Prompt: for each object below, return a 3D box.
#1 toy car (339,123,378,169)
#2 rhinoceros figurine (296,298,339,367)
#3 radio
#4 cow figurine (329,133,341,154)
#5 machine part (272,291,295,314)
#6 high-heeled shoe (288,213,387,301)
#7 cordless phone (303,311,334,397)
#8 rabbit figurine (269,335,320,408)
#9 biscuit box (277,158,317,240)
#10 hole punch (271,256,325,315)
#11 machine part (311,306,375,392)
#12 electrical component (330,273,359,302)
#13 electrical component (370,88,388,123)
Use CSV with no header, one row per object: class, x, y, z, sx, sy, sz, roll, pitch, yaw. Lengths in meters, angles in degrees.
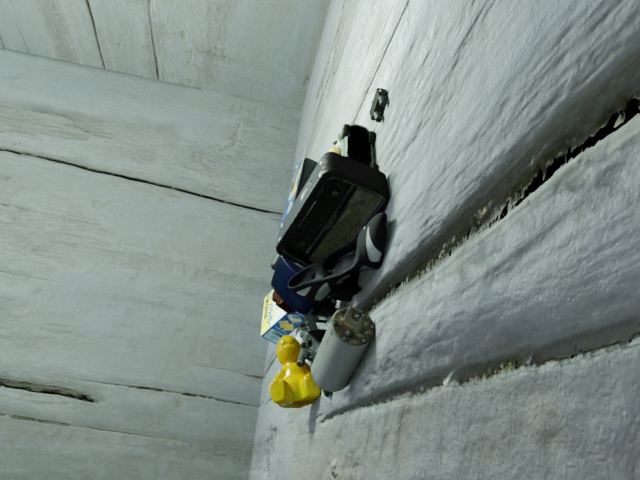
toy car,0.078,-0.177,1.123,0.202,0.073,0.056,-87,14,-44
rhinoceros figurine,-0.002,0.220,1.248,0.112,0.073,0.190,-73,-3,-52
radio,0.017,-0.045,1.008,0.229,0.131,0.073,-56,18,33
cow figurine,0.061,-0.205,1.250,0.098,0.068,0.167,-59,-3,-2
machine part,-0.059,0.106,1.426,0.179,0.056,0.179,-41,29,28
high-heeled shoe,0.028,0.028,0.962,0.248,0.145,0.086,105,170,-46
cordless phone,0.015,0.250,1.108,0.147,0.089,0.184,-130,39,-79
rabbit figurine,-0.060,0.326,1.347,0.162,0.122,0.173,63,-169,-66
biscuit box,-0.043,-0.087,1.262,0.059,0.063,0.202,-24,50,63
hole punch,-0.041,0.092,1.150,0.116,0.092,0.142,62,144,34
machine part,0.037,0.195,0.941,0.243,0.079,0.079,107,169,-45
electrical component,0.052,0.061,1.106,0.074,0.048,0.119,117,162,-63
electrical component,0.123,-0.285,1.124,0.094,0.021,0.063,-89,12,-54
